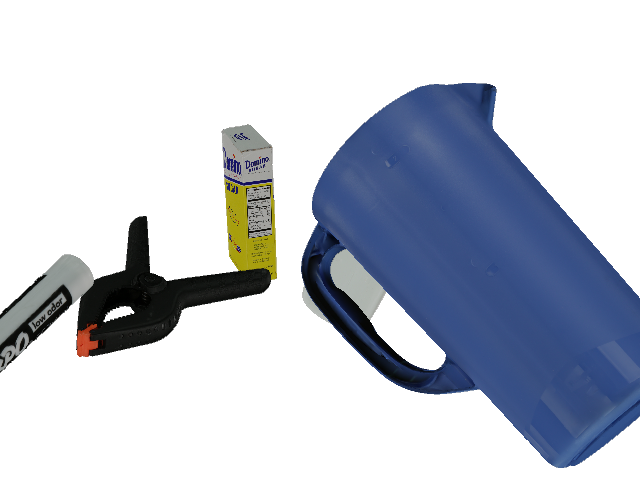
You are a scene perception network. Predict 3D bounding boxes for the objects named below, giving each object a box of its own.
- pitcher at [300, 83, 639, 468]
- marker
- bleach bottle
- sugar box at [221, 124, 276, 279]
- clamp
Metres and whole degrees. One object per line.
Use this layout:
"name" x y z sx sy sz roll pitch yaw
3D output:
"pitcher" 0.107 0.030 0.695 0.144 0.243 0.149 -26 -25 -31
"marker" -0.139 0.049 0.440 0.020 0.020 0.121 0 36 39
"bleach bottle" 0.061 -0.012 1.037 0.068 0.103 0.250 29 27 6
"sugar box" -0.088 -0.044 1.311 0.048 0.176 0.093 -12 26 -17
"clamp" -0.170 0.045 1.024 0.165 0.036 0.209 26 36 25
